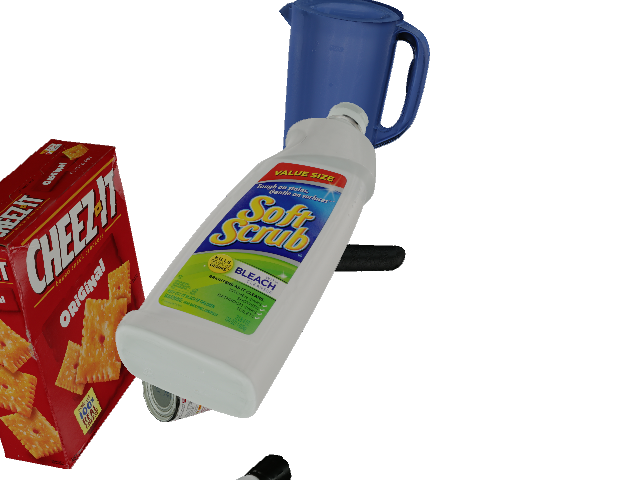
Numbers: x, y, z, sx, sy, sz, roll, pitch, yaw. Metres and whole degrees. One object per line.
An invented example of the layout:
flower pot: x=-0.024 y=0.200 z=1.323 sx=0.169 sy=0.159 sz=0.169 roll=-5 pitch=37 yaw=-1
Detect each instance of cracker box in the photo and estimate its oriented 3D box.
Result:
cracker box: x=-0.210 y=0.050 z=0.866 sx=0.072 sy=0.214 sz=0.164 roll=6 pitch=33 yaw=18

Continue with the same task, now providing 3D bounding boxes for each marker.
marker: x=-0.052 y=0.136 z=0.524 sx=0.020 sy=0.020 sz=0.120 roll=0 pitch=15 yaw=33

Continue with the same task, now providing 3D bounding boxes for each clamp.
clamp: x=-0.020 y=0.001 z=0.970 sx=0.171 sy=0.039 sz=0.120 roll=-17 pitch=51 yaw=-30

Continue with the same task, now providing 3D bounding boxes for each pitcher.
pitcher: x=0.028 y=-0.166 z=1.287 sx=0.144 sy=0.243 sz=0.149 roll=-5 pitch=27 yaw=-25

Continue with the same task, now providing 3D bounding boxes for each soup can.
soup can: x=-0.135 y=0.155 z=1.167 sx=0.102 sy=0.068 sz=0.069 roll=-9 pitch=6 yaw=-42

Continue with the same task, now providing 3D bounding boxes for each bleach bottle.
bleach bottle: x=-0.034 y=-0.006 z=0.728 sx=0.102 sy=0.250 sz=0.068 roll=20 pitch=-36 yaw=12
